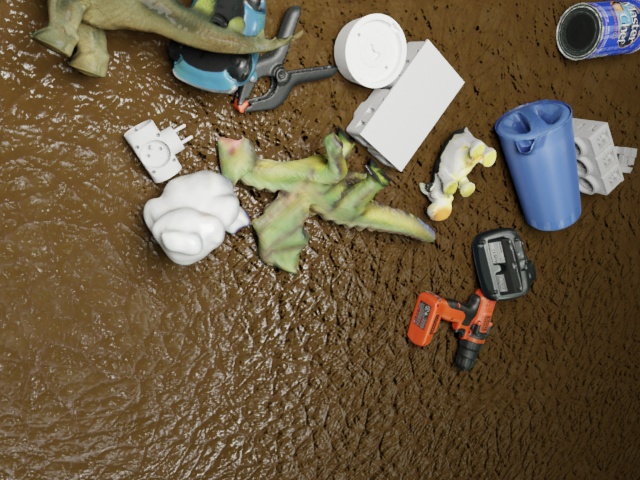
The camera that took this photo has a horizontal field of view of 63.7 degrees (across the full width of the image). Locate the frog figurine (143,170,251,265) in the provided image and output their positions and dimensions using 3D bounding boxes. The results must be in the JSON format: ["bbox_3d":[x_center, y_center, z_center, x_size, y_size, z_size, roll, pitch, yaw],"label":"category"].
[{"bbox_3d":[-0.179,-0.032,0.698,0.137,0.160,0.122,4,98,14],"label":"frog figurine"}]

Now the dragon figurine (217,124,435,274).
[{"bbox_3d":[0.003,-0.043,0.848,0.241,0.124,0.405,-41,119,11],"label":"dragon figurine"}]
